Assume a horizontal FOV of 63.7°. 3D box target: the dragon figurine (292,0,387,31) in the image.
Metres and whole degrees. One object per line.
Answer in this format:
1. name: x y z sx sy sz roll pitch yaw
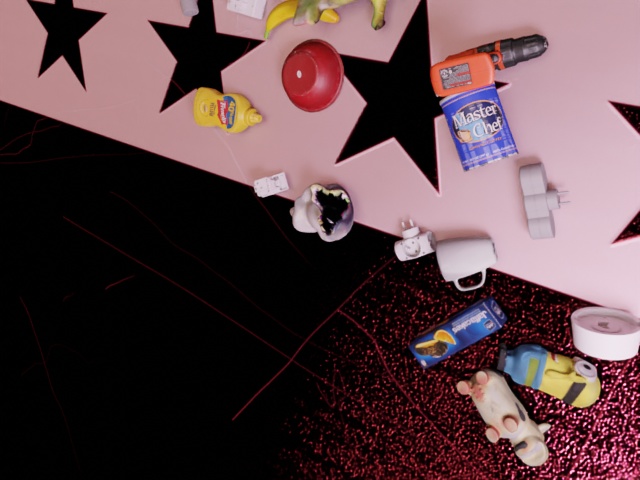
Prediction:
1. dragon figurine: 0.091 -0.578 1.010 0.246 0.122 0.406 45 106 24

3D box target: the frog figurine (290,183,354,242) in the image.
1. frog figurine: 0.004 -0.059 1.169 0.137 0.124 0.158 57 158 -1
